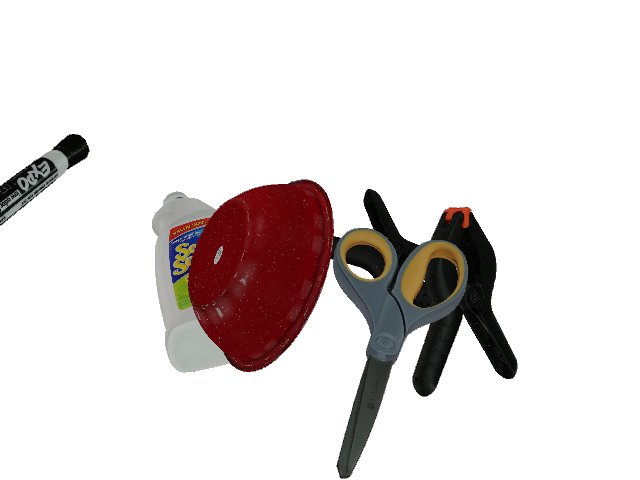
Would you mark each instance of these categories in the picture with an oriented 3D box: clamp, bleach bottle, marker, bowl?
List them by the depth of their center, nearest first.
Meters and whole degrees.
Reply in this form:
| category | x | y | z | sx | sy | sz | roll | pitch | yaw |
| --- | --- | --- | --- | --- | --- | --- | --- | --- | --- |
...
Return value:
| category | x | y | z | sx | sy | sz | roll | pitch | yaw |
| --- | --- | --- | --- | --- | --- | --- | --- | --- | --- |
| marker | -0.179 | -0.036 | 0.656 | 0.020 | 0.020 | 0.121 | 0 | 29 | 23 |
| bowl | -0.058 | 0.019 | 0.836 | 0.055 | 0.162 | 0.162 | 22 | -11 | -29 |
| clamp | 0.121 | 0.058 | 0.968 | 0.120 | 0.171 | 0.039 | -16 | 7 | -41 |
| bleach bottle | -0.135 | 0.028 | 1.122 | 0.102 | 0.068 | 0.251 | -12 | 38 | -13 |
| clamp | 0.073 | 0.022 | 1.249 | 0.164 | 0.036 | 0.210 | -22 | 51 | -39 |

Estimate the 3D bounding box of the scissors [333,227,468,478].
| category | x | y | z | sx | sy | sz | roll | pitch | yaw |
| --- | --- | --- | --- | --- | --- | --- | --- | --- | --- |
| scissors | 0.024 | 0.053 | 0.644 | 0.096 | 0.016 | 0.201 | 27 | 44 | 18 |
